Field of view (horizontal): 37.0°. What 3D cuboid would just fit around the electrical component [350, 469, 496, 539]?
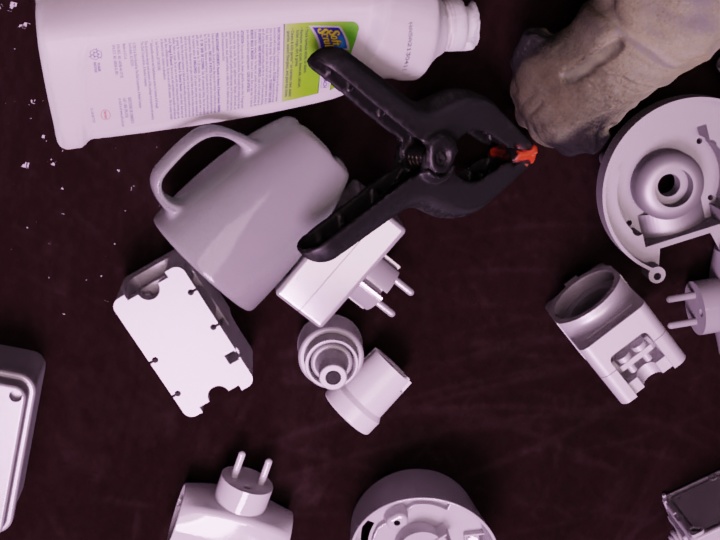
[{"bbox_3d":[0.041,0.188,0.740,0.099,0.064,0.099,-2,107,-5],"label":"electrical component"}]

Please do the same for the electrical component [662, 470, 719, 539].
[{"bbox_3d":[0.264,0.183,0.762,0.096,0.061,0.061,-26,107,2],"label":"electrical component"}]

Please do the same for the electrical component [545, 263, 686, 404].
[{"bbox_3d":[0.160,0.036,0.693,0.050,0.089,0.055,-39,106,6],"label":"electrical component"}]

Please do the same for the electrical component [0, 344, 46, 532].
[{"bbox_3d":[-0.252,0.106,0.691,0.078,0.057,0.113,12,105,-9],"label":"electrical component"}]

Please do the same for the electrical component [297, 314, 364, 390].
[{"bbox_3d":[-0.019,0.056,0.695,0.043,0.062,0.043,-1,110,-4],"label":"electrical component"}]

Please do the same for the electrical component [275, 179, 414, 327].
[{"bbox_3d":[0.000,0.000,0.689,0.076,0.047,0.083,39,99,-15],"label":"electrical component"}]

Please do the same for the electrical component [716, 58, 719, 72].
[{"bbox_3d":[0.280,-0.121,0.681,0.079,0.044,0.077,-37,107,5],"label":"electrical component"}]

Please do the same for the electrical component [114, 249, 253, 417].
[{"bbox_3d":[-0.110,0.037,0.685,0.050,0.055,0.089,-29,107,4],"label":"electrical component"}]

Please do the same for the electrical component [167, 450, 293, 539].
[{"bbox_3d":[-0.083,0.160,0.730,0.077,0.043,0.079,18,104,-10],"label":"electrical component"}]

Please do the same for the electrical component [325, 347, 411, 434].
[{"bbox_3d":[0.006,0.080,0.718,0.040,0.040,0.046,43,93,-15],"label":"electrical component"}]

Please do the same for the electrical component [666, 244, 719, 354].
[{"bbox_3d":[0.244,0.022,0.721,0.079,0.043,0.077,-9,107,-3],"label":"electrical component"}]
